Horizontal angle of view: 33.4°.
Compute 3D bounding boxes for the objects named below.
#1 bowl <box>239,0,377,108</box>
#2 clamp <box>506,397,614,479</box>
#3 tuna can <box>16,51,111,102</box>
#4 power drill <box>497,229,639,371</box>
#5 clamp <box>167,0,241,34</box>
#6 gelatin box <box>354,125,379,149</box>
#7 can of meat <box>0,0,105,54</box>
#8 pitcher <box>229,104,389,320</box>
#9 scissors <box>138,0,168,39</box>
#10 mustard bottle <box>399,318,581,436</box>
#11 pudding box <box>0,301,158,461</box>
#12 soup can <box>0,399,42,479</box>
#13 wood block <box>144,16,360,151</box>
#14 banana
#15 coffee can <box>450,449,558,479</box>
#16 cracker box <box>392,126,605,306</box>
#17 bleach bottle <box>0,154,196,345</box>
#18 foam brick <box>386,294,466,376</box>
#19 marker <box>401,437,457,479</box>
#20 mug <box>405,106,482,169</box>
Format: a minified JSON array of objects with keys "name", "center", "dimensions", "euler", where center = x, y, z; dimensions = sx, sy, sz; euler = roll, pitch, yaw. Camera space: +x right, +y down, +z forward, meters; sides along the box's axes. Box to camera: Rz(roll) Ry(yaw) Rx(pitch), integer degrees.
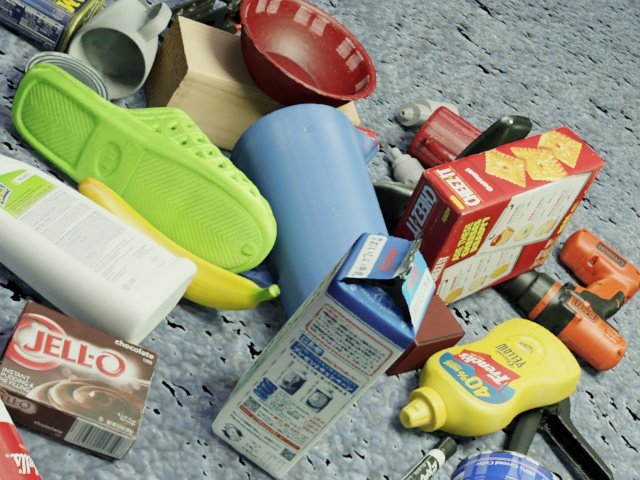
[{"name":"bowl","center":[-0.023,-0.184,1.099],"dimensions":[0.162,0.055,0.162],"euler":[23,39,-20]},{"name":"clamp","center":[0.233,0.182,1.078],"dimensions":[0.120,0.039,0.171],"euler":[25,37,-17]},{"name":"tuna can","center":[-0.248,-0.141,1.031],"dimensions":[0.086,0.034,0.086],"euler":[23,38,-20]},{"name":"power drill","center":[0.297,0.054,1.264],"dimensions":[0.184,0.057,0.187],"euler":[41,37,8]},{"name":"clamp","center":[-0.100,-0.284,1.210],"dimensions":[0.036,0.164,0.210],"euler":[41,2,4]},{"name":"gelatin box","center":[0.010,-0.087,1.145],"dimensions":[0.073,0.089,0.030],"euler":[16,40,-27]},{"name":"can of meat","center":[-0.279,-0.244,1.103],"dimensions":[0.084,0.058,0.102],"euler":[29,36,-7]},{"name":"pitcher","center":[-0.007,0.001,1.015],"dimensions":[0.144,0.149,0.243],"euler":[23,38,-44]},{"name":"scissors","center":[-0.213,-0.298,1.253],"dimensions":[0.202,0.016,0.096],"euler":[43,36,7]},{"name":"mustard bottle","center":[0.153,0.139,1.021],"dimensions":[0.191,0.058,0.096],"euler":[-18,46,-33]},{"name":"pudding box","center":[-0.186,0.106,0.804],"dimensions":[0.113,0.039,0.090],"euler":[27,37,-15]},{"name":"soup can","center":[-0.232,0.140,0.702],"dimensions":[0.068,0.069,0.102],"euler":[-9,55,-46]},{"name":"wood block","center":[-0.074,-0.151,1.145],"dimensions":[0.205,0.090,0.091],"euler":[13,42,-31]},{"name":"banana","center":[-0.127,0.013,0.934],"dimensions":[0.198,0.070,0.037],"euler":[28,40,2]},{"name":"coffee can","center":[0.139,0.254,0.862],"dimensions":[0.103,0.103,0.140],"euler":[36,35,-2]},{"name":"cracker box","center":[0.173,-0.020,1.107],"dimensions":[0.213,0.164,0.072],"euler":[-18,56,-34]},{"name":"bleach bottle","center":[-0.230,-0.015,0.883],"dimensions":[0.251,0.068,0.102],"euler":[37,35,3]},{"name":"foam brick","center":[0.092,0.093,1.046],"dimensions":[0.078,0.053,0.051],"euler":[-6,54,-46]},{"name":"marker","center":[0.090,0.207,0.945],"dimensions":[0.020,0.020,0.120],"euler":[46,36,11]},{"name":"mug","center":[0.154,-0.107,1.286],"dimensions":[0.081,0.093,0.117],"euler":[36,18,7]}]
